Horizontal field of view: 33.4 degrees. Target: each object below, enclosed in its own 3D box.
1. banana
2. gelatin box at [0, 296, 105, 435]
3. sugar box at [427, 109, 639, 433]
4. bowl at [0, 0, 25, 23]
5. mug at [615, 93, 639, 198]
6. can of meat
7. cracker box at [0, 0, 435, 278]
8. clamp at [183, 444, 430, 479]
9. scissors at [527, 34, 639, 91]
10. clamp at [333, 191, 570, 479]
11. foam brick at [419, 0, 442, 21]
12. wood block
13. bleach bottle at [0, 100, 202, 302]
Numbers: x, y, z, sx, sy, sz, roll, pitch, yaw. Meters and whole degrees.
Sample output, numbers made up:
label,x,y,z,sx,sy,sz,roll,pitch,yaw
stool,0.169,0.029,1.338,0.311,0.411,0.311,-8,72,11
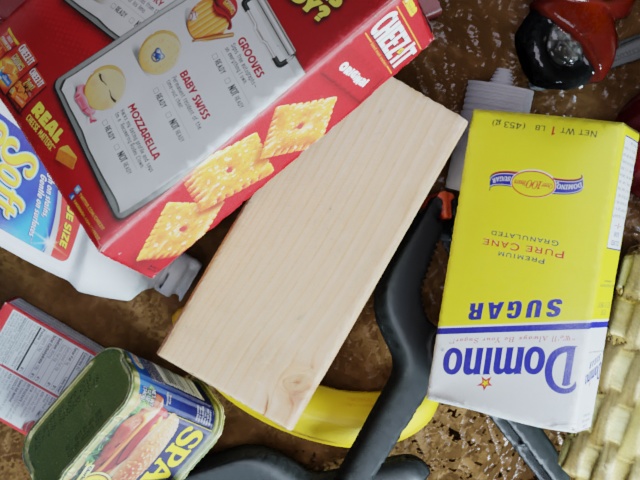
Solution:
label,x,y,z,sx,sy,sz,roll,pitch,yaw
banana,-0.008,0.098,0.710,0.197,0.037,0.069,13,68,-3
gelatin box,-0.187,0.092,0.715,0.089,0.030,0.073,30,95,-2
sugar box,0.123,0.017,0.624,0.093,0.048,0.176,9,89,29
bowl,-0.184,-0.183,0.648,0.162,0.055,0.162,-2,116,-5
mug,0.233,-0.053,0.652,0.093,0.081,0.117,-22,84,-7
can of meat,-0.126,0.124,0.683,0.102,0.057,0.083,-49,136,6
cracker box,-0.069,-0.109,0.606,0.214,0.072,0.164,-39,66,5
clamp,-0.013,0.174,0.713,0.171,0.039,0.120,22,100,-3
scissors,0.243,-0.120,0.687,0.202,0.016,0.096,-35,94,5
clamp,0.072,0.076,0.683,0.164,0.036,0.210,-8,88,-19
foam brick,0.032,-0.152,0.671,0.078,0.053,0.051,-20,95,3
wood block,-0.004,0.001,0.650,0.091,0.090,0.206,30,85,0
bleach bottle,-0.186,-0.044,0.685,0.251,0.068,0.102,31,96,-4
